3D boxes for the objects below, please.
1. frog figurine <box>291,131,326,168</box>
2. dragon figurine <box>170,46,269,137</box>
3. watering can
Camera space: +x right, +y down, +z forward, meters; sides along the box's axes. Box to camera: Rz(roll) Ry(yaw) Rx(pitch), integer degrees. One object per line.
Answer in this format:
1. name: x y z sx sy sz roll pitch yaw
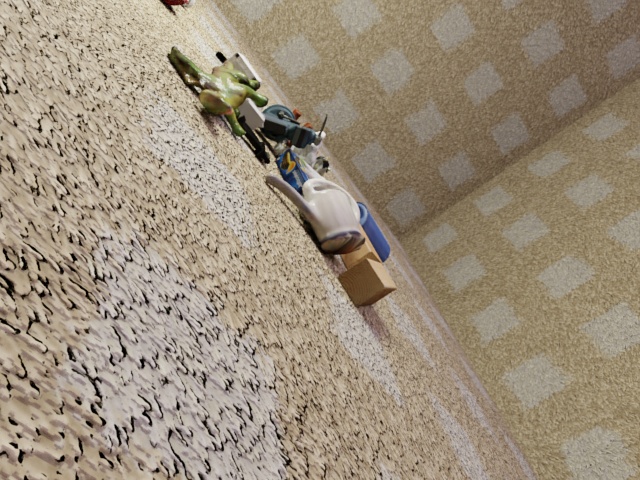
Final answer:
1. frog figurine: -0.040 -0.315 1.794 0.121 0.159 0.140 52 9 -26
2. dragon figurine: -0.264 -0.404 1.275 0.240 0.121 0.419 32 21 -45
3. watering can: 0.004 -0.069 1.362 0.347 0.102 0.228 4 57 -49
